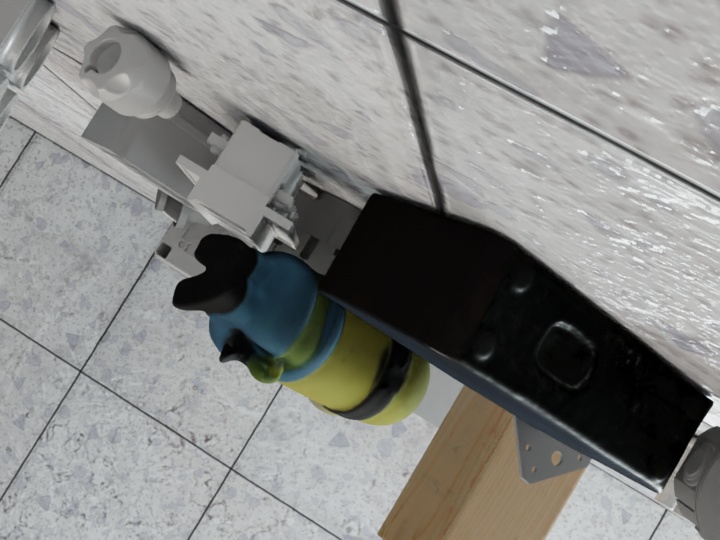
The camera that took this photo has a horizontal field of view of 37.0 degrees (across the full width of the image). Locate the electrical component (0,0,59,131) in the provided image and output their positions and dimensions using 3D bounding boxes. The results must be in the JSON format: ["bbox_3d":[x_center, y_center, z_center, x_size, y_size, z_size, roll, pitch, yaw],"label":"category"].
[{"bbox_3d":[-0.257,-0.140,0.717,0.060,0.105,0.186,32,176,-14],"label":"electrical component"}]

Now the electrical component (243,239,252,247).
[{"bbox_3d":[-0.061,-0.023,0.886,0.051,0.080,0.080,36,176,4],"label":"electrical component"}]

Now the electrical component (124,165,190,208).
[{"bbox_3d":[-0.155,-0.093,0.889,0.059,0.053,0.095,31,176,0],"label":"electrical component"}]

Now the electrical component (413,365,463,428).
[{"bbox_3d":[0.048,0.072,1.022,0.186,0.105,0.060,34,175,-28],"label":"electrical component"}]

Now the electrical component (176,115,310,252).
[{"bbox_3d":[-0.069,-0.053,0.700,0.079,0.063,0.121,31,176,1],"label":"electrical component"}]

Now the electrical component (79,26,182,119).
[{"bbox_3d":[-0.125,-0.107,0.610,0.043,0.043,0.062,29,176,31],"label":"electrical component"}]

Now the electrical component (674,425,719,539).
[{"bbox_3d":[0.230,0.131,0.634,0.080,0.080,0.051,32,-179,-8],"label":"electrical component"}]

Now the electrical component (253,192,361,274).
[{"bbox_3d":[0.000,0.000,0.827,0.089,0.061,0.150,29,175,31],"label":"electrical component"}]

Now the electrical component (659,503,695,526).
[{"bbox_3d":[0.360,0.225,0.908,0.105,0.060,0.186,33,175,-21],"label":"electrical component"}]

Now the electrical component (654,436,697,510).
[{"bbox_3d":[0.268,0.169,0.897,0.048,0.062,0.048,31,176,3],"label":"electrical component"}]

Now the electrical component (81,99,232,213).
[{"bbox_3d":[-0.134,-0.088,0.784,0.113,0.057,0.078,35,174,-36],"label":"electrical component"}]

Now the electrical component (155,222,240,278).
[{"bbox_3d":[-0.124,-0.028,1.050,0.109,0.108,0.056,30,173,19],"label":"electrical component"}]
